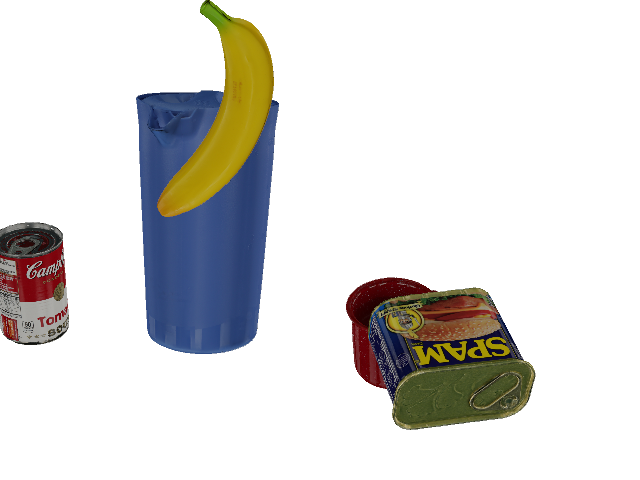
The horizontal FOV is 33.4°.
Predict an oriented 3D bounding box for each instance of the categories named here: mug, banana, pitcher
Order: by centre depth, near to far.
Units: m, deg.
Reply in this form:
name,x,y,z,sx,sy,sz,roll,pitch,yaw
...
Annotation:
name,x,y,z,sx,sy,sz,roll,pitch,yaw
banana,-0.078,-0.096,0.837,0.069,0.198,0.037,13,35,-7
pitcher,-0.105,-0.023,1.031,0.149,0.243,0.145,-2,14,-19
mug,0.083,0.093,1.099,0.117,0.081,0.093,-29,42,-31

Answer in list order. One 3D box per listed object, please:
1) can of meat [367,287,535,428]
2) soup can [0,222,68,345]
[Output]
name,x,y,z,sx,sy,sz,roll,pitch,yaw
can of meat,0.091,0.083,0.772,0.102,0.057,0.084,-5,39,-12
soup can,-0.283,0.043,1.044,0.068,0.102,0.068,2,28,-1
